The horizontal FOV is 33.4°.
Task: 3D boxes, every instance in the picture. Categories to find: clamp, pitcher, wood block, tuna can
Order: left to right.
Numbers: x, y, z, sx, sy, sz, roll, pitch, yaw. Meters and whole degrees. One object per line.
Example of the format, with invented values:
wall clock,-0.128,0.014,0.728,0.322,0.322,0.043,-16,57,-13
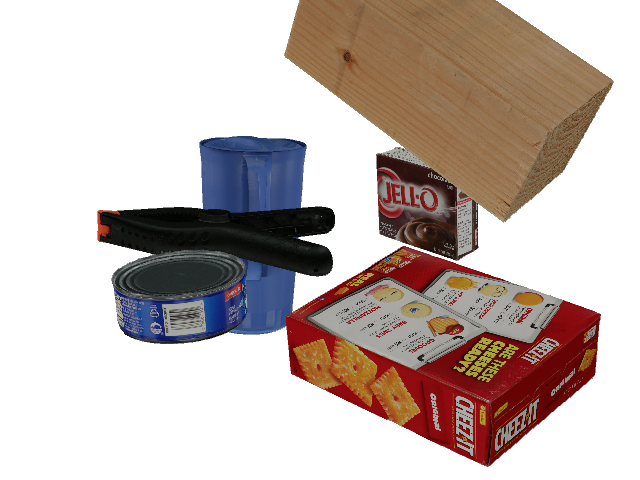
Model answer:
tuna can,-0.090,0.036,0.689,0.086,0.034,0.086,-3,18,1
clamp,-0.084,-0.004,0.899,0.210,0.036,0.164,2,13,-6
pitcher,-0.086,-0.007,1.340,0.145,0.243,0.148,11,16,36
wood block,0.086,-0.121,0.754,0.206,0.091,0.090,39,49,18

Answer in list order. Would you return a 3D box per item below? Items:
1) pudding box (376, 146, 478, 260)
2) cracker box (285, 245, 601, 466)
pudding box,0.107,-0.039,1.079,0.039,0.090,0.114,-24,30,-38
cracker box,0.102,0.090,0.911,0.214,0.072,0.163,20,36,39
